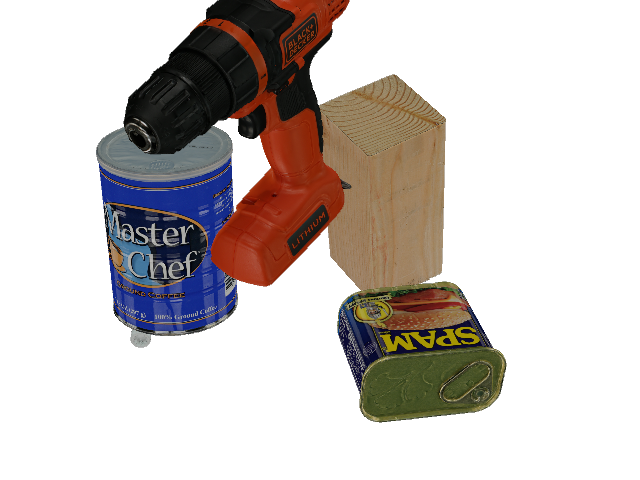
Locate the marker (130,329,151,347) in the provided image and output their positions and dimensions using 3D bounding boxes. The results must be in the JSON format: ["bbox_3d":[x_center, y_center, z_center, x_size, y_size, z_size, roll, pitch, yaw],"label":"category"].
[{"bbox_3d":[-0.172,0.060,1.047,0.020,0.020,0.121,0,34,-5],"label":"marker"}]

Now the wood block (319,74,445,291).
[{"bbox_3d":[0.063,-0.047,1.060,0.090,0.206,0.091,-25,49,-19],"label":"wood block"}]

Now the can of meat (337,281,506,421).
[{"bbox_3d":[0.068,0.076,0.754,0.102,0.057,0.084,-4,34,-12],"label":"can of meat"}]

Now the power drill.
[{"bbox_3d":[-0.041,-0.061,0.657,0.057,0.188,0.184,26,53,25],"label":"power drill"}]

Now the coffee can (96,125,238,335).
[{"bbox_3d":[-0.118,-0.011,0.838,0.103,0.140,0.103,0,29,0],"label":"coffee can"}]
